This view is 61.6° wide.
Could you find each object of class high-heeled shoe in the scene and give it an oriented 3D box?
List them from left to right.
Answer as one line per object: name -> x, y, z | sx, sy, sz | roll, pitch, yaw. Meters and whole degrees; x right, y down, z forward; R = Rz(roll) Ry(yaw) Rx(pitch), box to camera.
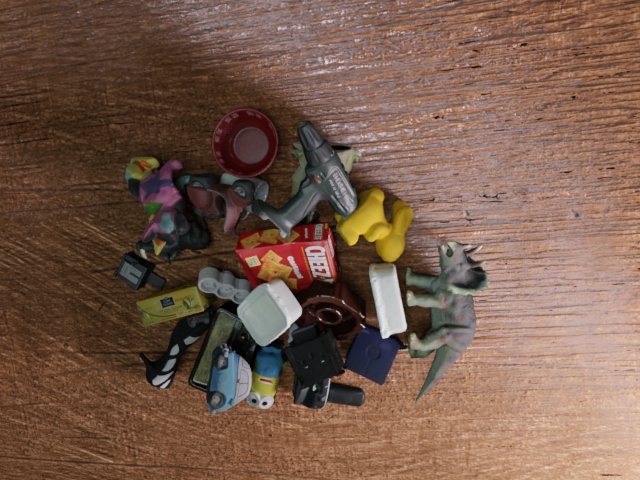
high-heeled shoe -> -0.348, 0.292, 1.393 | 0.249, 0.086, 0.145 | -29, 124, -1

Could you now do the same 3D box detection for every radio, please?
radio -> -0.230, 0.284, 1.358 | 0.131, 0.073, 0.229 | 24, 104, 5

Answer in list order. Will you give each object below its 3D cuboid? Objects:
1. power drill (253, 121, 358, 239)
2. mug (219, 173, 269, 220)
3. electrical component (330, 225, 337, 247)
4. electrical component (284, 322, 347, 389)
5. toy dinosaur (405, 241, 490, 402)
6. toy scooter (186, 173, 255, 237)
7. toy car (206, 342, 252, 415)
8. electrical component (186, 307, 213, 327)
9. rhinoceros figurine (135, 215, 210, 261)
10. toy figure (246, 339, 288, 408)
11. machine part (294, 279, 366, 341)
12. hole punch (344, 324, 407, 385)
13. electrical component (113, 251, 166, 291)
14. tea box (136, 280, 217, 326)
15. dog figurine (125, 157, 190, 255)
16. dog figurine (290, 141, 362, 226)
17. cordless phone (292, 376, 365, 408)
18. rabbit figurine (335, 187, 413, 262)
power drill -> -0.041, -0.113, 1.137 | 0.207, 0.086, 0.231 | -40, 123, 5
mug -> -0.190, -0.110, 1.285 | 0.107, 0.081, 0.109 | 27, 109, 16
electrical component -> -0.004, -0.004, 1.274 | 0.102, 0.078, 0.045 | -6, 72, 5
electrical component -> -0.015, 0.262, 1.240 | 0.115, 0.058, 0.134 | -24, 90, 8
toy dinosaur -> 0.294, 0.179, 1.232 | 0.192, 0.131, 0.404 | -3, 106, 11
toy scooter -> -0.227, -0.078, 1.229 | 0.184, 0.075, 0.135 | 12, 111, 27
toy car -> -0.214, 0.332, 1.285 | 0.103, 0.109, 0.161 | 10, 90, -16
electrical component -> -0.299, 0.188, 1.342 | 0.063, 0.094, 0.021 | -15, 106, -4
rhinoceros figurine -> -0.366, -0.004, 1.338 | 0.190, 0.073, 0.112 | -6, 110, 9
toy figure -> -0.132, 0.336, 1.349 | 0.082, 0.089, 0.180 | 14, 94, 21
machine part -> 0.022, 0.167, 1.263 | 0.179, 0.056, 0.179 | 7, 136, 7
hole punch -> 0.124, 0.274, 1.290 | 0.142, 0.092, 0.115 | 24, 100, 9
electrical component -> -0.461, 0.090, 1.380 | 0.119, 0.048, 0.074 | 35, 105, 4
tea box -> -0.358, 0.154, 1.347 | 0.170, 0.098, 0.068 | -17, 97, 11
dog figurine -> -0.385, -0.079, 1.252 | 0.192, 0.108, 0.219 | 5, 63, 9
dog figurine -> 0.006, -0.123, 1.244 | 0.172, 0.121, 0.190 | 5, 115, 12
cordless phone -> 0.028, 0.349, 1.333 | 0.184, 0.089, 0.146 | 8, 101, -3
rabbit figurine -> 0.137, -0.031, 1.235 | 0.162, 0.122, 0.173 | -39, 106, 5
